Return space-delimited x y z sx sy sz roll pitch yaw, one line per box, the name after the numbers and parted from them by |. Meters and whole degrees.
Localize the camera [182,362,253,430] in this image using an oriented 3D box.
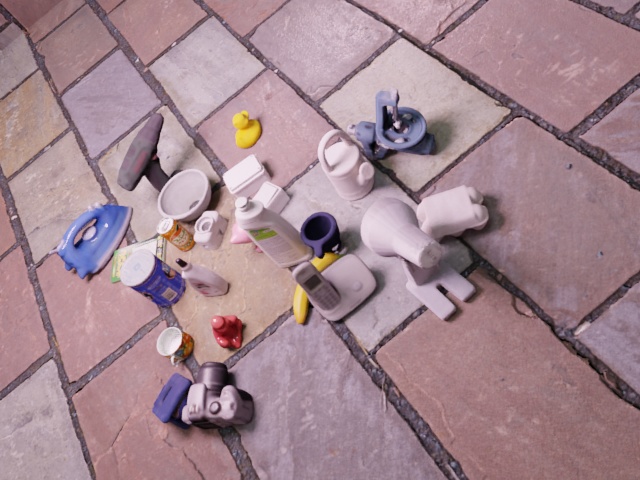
-0.230 0.336 1.257 0.143 0.101 0.137 -13 56 19 | camera

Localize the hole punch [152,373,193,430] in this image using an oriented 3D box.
-0.330 0.362 1.297 0.100 0.091 0.109 18 70 34 | hole punch

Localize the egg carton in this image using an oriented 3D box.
0.289 -0.056 1.258 0.150 0.070 0.107 -19 54 15 | egg carton

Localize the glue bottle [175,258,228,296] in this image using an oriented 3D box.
-0.299 0.087 1.397 0.078 0.174 0.037 -10 57 21 | glue bottle

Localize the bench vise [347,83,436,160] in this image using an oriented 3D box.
0.152 -0.270 1.361 0.207 0.220 0.121 -11 57 20 | bench vise

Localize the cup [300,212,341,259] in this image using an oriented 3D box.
0.012 0.005 1.342 0.091 0.095 0.117 -14 56 19 | cup

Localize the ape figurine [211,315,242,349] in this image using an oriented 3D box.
-0.224 0.206 1.339 0.075 0.092 0.078 30 77 37 | ape figurine

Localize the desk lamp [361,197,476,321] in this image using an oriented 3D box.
0.197 0.030 1.159 0.118 0.214 0.202 -44 52 -4 | desk lamp

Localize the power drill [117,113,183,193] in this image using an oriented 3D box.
-0.471 -0.219 1.648 0.075 0.209 0.230 20 72 34 | power drill

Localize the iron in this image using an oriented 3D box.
-0.667 -0.024 1.669 0.118 0.142 0.258 19 71 34 | iron

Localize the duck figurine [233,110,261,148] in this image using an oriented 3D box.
-0.224 -0.328 1.669 0.077 0.086 0.104 3 63 28 | duck figurine

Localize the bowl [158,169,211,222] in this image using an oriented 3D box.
-0.369 -0.113 1.618 0.167 0.075 0.167 -12 56 20 | bowl

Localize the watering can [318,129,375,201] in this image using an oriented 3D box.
0.060 -0.186 1.372 0.172 0.195 0.101 7 64 30 | watering can

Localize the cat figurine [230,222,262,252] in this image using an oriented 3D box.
-0.163 -0.028 1.435 0.127 0.118 0.067 -32 52 6 | cat figurine

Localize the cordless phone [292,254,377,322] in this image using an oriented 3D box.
0.028 0.081 1.230 0.147 0.186 0.094 -41 52 -2 | cordless phone
